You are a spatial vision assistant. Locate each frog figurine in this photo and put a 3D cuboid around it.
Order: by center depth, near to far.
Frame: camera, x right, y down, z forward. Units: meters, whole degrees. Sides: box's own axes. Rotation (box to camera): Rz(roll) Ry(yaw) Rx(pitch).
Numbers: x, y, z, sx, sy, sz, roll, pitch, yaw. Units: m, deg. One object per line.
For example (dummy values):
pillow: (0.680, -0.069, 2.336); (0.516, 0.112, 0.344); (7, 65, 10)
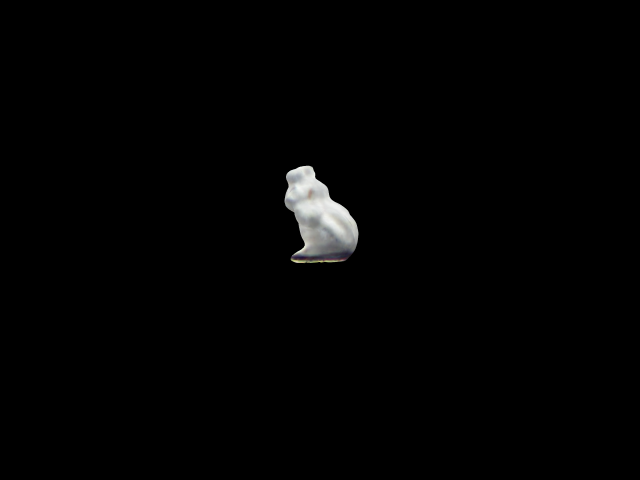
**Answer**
frog figurine: (0.003, -0.043, 0.850); (0.122, 0.160, 0.137); (-1, -1, 34)
